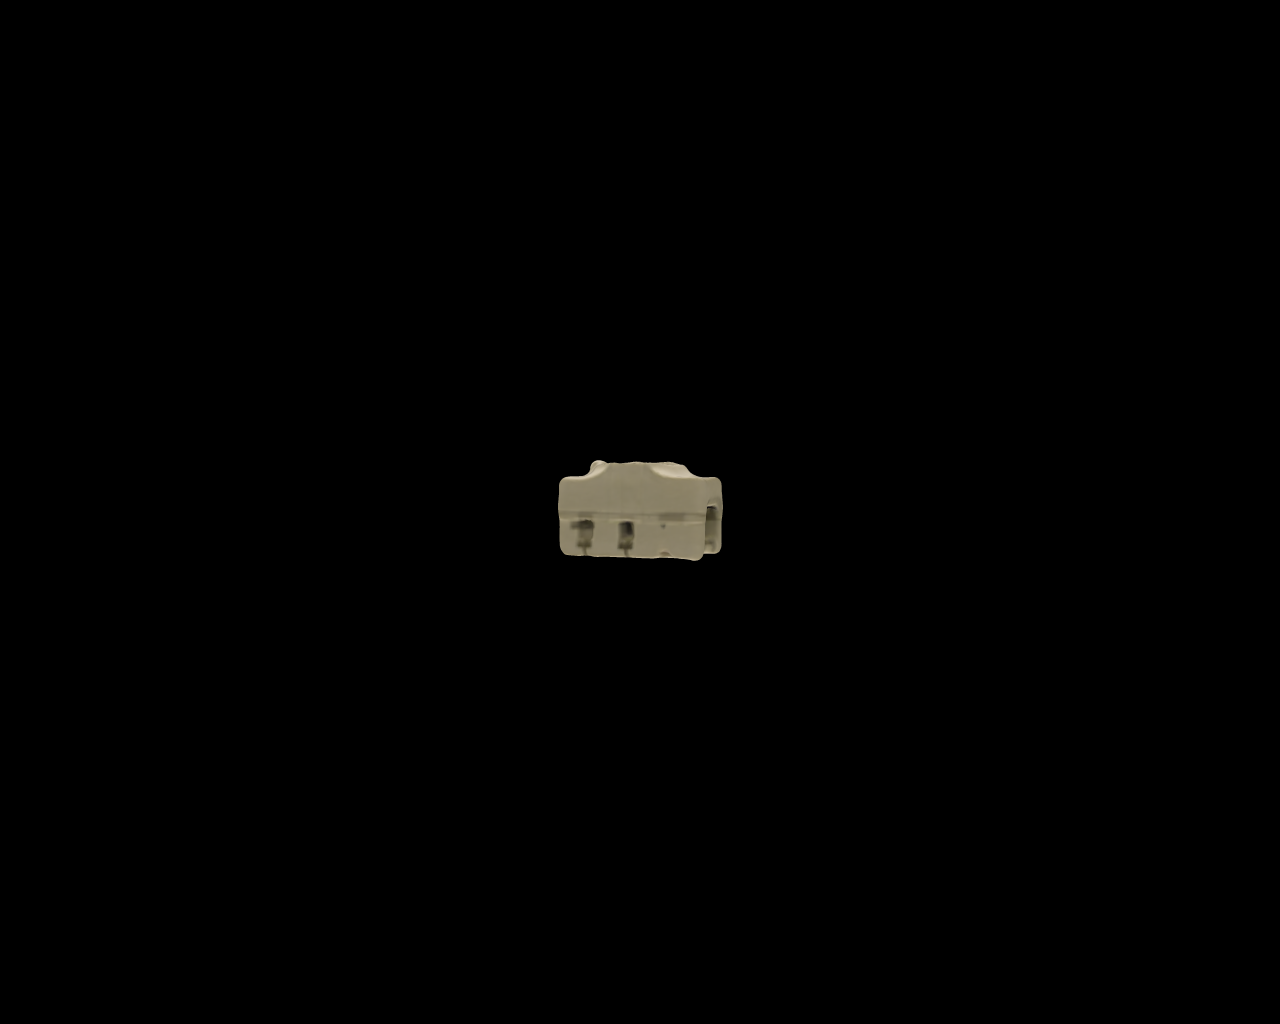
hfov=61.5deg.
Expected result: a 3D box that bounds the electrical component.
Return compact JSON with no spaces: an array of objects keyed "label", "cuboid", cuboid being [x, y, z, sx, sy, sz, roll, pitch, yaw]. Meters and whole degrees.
[{"label":"electrical component","cuboid":[0.001,-0.003,0.650,0.089,0.055,0.050,1,4,20]}]
